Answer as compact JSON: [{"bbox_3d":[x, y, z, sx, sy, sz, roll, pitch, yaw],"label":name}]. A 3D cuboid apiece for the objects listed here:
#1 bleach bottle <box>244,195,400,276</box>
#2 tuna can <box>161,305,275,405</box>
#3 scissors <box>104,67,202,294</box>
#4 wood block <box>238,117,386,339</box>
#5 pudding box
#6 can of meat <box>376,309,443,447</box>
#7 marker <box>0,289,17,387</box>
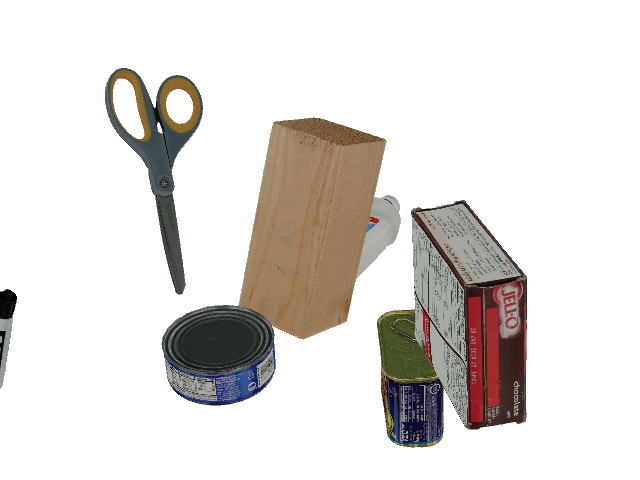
[{"bbox_3d":[0.018,0.006,1.320,0.103,0.068,0.250,17,35,28],"label":"bleach bottle"},{"bbox_3d":[-0.077,0.088,0.818,0.086,0.034,0.086,-2,32,1],"label":"tuna can"},{"bbox_3d":[-0.125,-0.061,0.936,0.096,0.202,0.016,-23,-1,-29],"label":"scissors"},{"bbox_3d":[-0.010,-0.016,1.114,0.090,0.206,0.090,21,20,28],"label":"wood block"},{"bbox_3d":[0.083,0.039,0.606,0.039,0.090,0.113,-8,25,-9],"label":"pudding box"},{"bbox_3d":[0.083,0.127,0.978,0.057,0.084,0.102,-3,32,0],"label":"can of meat"},{"bbox_3d":[-0.315,0.097,1.049,0.020,0.121,0.020,14,32,-9],"label":"marker"}]
